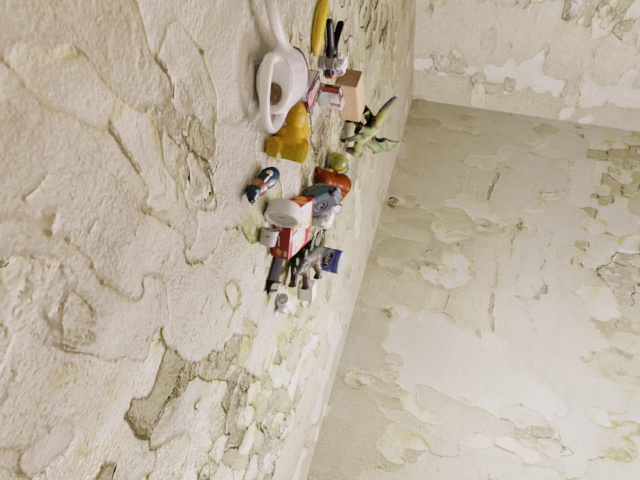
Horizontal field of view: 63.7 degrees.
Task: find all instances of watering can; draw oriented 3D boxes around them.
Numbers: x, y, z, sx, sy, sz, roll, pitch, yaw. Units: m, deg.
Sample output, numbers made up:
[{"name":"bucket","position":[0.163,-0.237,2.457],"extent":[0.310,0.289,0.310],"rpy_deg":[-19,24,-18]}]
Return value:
[{"name":"watering can","position":[-0.097,-0.449,1.310],"extent":[0.228,0.104,0.341],"rpy_deg":[-54,154,-60]}]

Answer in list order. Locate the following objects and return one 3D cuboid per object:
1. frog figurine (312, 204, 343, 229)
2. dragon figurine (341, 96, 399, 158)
[{"name":"frog figurine","position":[0.006,-0.100,1.989],"extent":[0.122,0.136,0.161],"rpy_deg":[61,28,-1]},{"name":"dragon figurine","position":[0.252,-0.477,2.293],"extent":[0.240,0.405,0.125],"rpy_deg":[25,56,-37]}]
